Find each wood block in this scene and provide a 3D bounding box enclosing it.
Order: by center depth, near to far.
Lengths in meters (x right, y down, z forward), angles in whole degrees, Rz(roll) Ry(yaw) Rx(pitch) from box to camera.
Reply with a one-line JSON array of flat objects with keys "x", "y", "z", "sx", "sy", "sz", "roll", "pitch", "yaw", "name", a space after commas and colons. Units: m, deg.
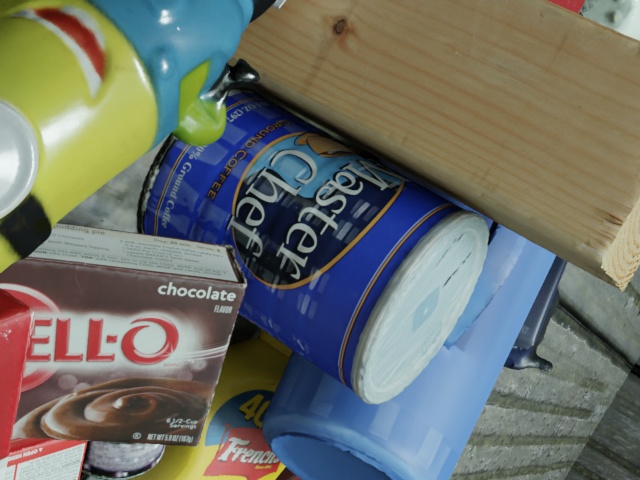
[{"x": 0.068, "y": -0.069, "z": 0.500, "sx": 0.091, "sy": 0.206, "sz": 0.090, "roll": -60, "pitch": 156, "yaw": 3, "name": "wood block"}]

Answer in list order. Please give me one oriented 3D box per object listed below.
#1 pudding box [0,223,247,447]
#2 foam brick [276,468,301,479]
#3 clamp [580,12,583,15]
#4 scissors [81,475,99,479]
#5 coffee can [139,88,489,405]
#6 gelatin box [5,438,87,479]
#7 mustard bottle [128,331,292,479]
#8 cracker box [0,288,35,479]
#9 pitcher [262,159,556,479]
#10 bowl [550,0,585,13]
[{"x": -0.097, "y": 0.040, "z": 0.452, "sx": 0.113, "sy": 0.039, "sz": 0.090, "roll": 6, "pitch": 121, "yaw": -22, "name": "pudding box"}, {"x": -0.049, "y": 0.175, "z": 0.755, "sx": 0.078, "sy": 0.053, "sz": 0.051, "roll": -23, "pitch": 138, "yaw": -53, "name": "foam brick"}, {"x": 0.169, "y": -0.131, "z": 0.818, "sx": 0.120, "sy": 0.039, "sz": 0.172, "roll": -52, "pitch": 168, "yaw": -32, "name": "clamp"}, {"x": -0.147, "y": 0.143, "z": 0.575, "sx": 0.201, "sy": 0.016, "sz": 0.096, "roll": -54, "pitch": 156, "yaw": -11, "name": "scissors"}, {"x": -0.003, "y": 0.001, "z": 0.526, "sx": 0.102, "sy": 0.140, "sz": 0.103, "roll": -43, "pitch": 152, "yaw": -30, "name": "coffee can"}, {"x": -0.154, "y": 0.125, "z": 0.504, "sx": 0.073, "sy": 0.030, "sz": 0.089, "roll": -9, "pitch": 125, "yaw": -44, "name": "gelatin box"}, {"x": -0.056, "y": 0.124, "z": 0.668, "sx": 0.096, "sy": 0.058, "sz": 0.191, "roll": 38, "pitch": 82, "yaw": -43, "name": "mustard bottle"}, {"x": -0.199, "y": 0.119, "z": 0.379, "sx": 0.163, "sy": 0.072, "sz": 0.214, "roll": -26, "pitch": 140, "yaw": -52, "name": "cracker box"}, {"x": 0.066, "y": 0.032, "z": 0.635, "sx": 0.242, "sy": 0.145, "sz": 0.149, "roll": -62, "pitch": 145, "yaw": -28, "name": "pitcher"}, {"x": 0.114, "y": -0.164, "z": 0.610, "sx": 0.161, "sy": 0.055, "sz": 0.162, "roll": -26, "pitch": 124, "yaw": -45, "name": "bowl"}]
